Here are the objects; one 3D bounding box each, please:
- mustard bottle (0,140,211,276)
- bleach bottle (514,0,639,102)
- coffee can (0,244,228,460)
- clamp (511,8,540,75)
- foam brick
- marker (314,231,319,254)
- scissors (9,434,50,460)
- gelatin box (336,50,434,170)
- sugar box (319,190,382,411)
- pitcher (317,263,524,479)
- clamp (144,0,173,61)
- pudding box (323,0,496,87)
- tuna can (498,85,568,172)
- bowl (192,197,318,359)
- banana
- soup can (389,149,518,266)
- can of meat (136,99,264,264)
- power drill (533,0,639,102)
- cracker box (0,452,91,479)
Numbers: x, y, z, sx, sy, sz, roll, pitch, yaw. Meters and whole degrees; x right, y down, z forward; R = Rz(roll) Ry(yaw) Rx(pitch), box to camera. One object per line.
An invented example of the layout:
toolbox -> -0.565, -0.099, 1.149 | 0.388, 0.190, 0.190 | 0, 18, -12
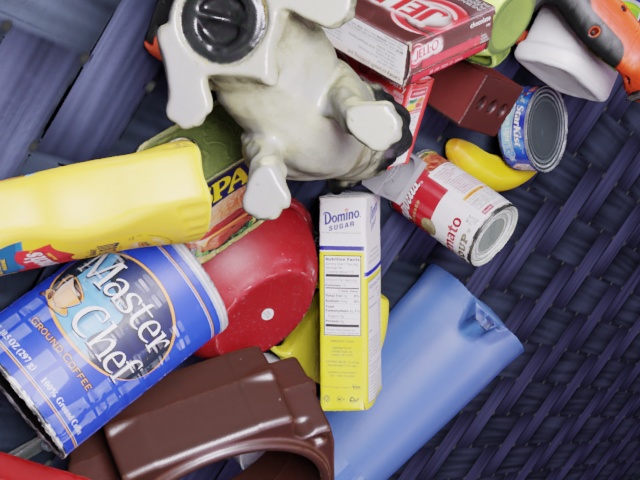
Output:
mustard bottle -> -0.163, -0.011, 0.619 | 0.191, 0.058, 0.096 | -12, 174, -15
bleach bottle -> 0.263, -0.256, 0.949 | 0.102, 0.068, 0.251 | 22, 90, -48
coffee can -> -0.147, 0.062, 0.713 | 0.140, 0.103, 0.103 | -39, 148, -21
clamp -> 0.239, -0.205, 1.023 | 0.171, 0.039, 0.120 | 1, 109, -52
foam brick -> 0.133, -0.129, 0.944 | 0.078, 0.051, 0.053 | 3, 120, -55
marker -> -0.006, 0.001, 0.925 | 0.020, 0.020, 0.121 | -56, 150, 6
scissors -> -0.199, 0.159, 0.834 | 0.201, 0.016, 0.096 | -38, 148, -22
gelatin box -> 0.036, -0.106, 0.797 | 0.030, 0.089, 0.073 | -19, 136, -40
sugar box -> 0.026, 0.047, 0.892 | 0.093, 0.048, 0.176 | -26, 114, -79
pitcher -> 0.084, 0.153, 1.122 | 0.243, 0.145, 0.149 | -45, 138, -4
clamp -> -0.026, -0.188, 0.676 | 0.210, 0.036, 0.164 | -53, 149, 1
pudding box -> 0.050, -0.155, 0.739 | 0.089, 0.114, 0.039 | -28, 137, -36
tuna can -> 0.211, -0.110, 1.055 | 0.085, 0.034, 0.086 | -9, 102, -50
bowl -> -0.057, 0.043, 0.842 | 0.162, 0.055, 0.162 | -27, 144, -22
banana -> 0.183, -0.083, 1.084 | 0.197, 0.037, 0.069 | -19, 109, -47
soup can -> 0.123, -0.030, 0.986 | 0.068, 0.102, 0.068 | -35, 146, -28
can of meat -> -0.075, -0.041, 0.750 | 0.102, 0.057, 0.084 | -35, 149, -26
power drill -> 0.242, -0.220, 0.878 | 0.184, 0.187, 0.057 | -52, -177, -5
cracker box -> -0.197, 0.255, 0.770 | 0.072, 0.164, 0.214 | -74, -178, -49
